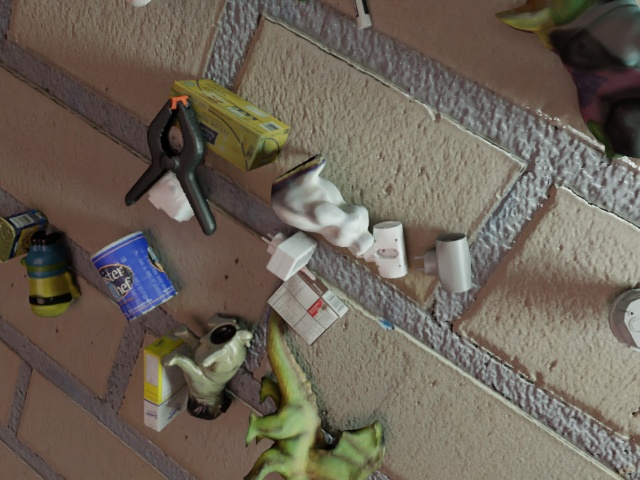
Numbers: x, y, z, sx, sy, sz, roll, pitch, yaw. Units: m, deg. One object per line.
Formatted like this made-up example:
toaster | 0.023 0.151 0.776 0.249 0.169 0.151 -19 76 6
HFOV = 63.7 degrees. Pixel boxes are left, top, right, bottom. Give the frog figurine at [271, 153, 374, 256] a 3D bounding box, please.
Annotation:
frog figurine | 0.002 -0.039 0.765 0.123 0.158 0.137 -31 10 -15

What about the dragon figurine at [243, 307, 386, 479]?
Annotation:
dragon figurine | -0.006 0.329 0.897 0.243 0.408 0.122 9 6 11

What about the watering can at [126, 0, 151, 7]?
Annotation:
watering can | -0.198 -0.490 0.698 0.103 0.343 0.228 15 23 -44
